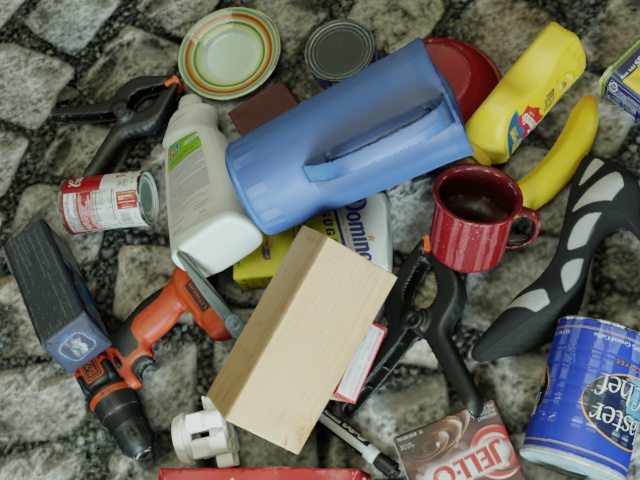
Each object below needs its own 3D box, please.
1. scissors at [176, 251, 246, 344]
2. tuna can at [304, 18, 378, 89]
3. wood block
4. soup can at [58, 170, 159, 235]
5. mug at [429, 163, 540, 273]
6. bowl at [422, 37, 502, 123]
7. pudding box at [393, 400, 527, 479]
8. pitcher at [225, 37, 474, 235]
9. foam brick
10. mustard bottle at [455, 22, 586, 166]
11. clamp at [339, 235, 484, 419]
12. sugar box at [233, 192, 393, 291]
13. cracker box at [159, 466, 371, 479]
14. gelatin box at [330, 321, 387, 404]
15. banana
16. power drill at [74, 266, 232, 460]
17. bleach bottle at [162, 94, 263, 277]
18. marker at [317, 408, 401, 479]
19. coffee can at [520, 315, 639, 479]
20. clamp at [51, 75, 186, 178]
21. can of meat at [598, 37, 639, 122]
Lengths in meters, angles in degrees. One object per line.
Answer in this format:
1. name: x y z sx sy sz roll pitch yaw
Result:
1. scissors: -0.073 0.088 1.151 0.096 0.016 0.202 -23 96 -11
2. tuna can: 0.027 -0.221 1.282 0.086 0.033 0.086 -5 69 12
3. wood block: -0.020 0.100 1.098 0.090 0.090 0.206 30 89 -21
4. soup can: -0.250 -0.044 1.266 0.102 0.068 0.068 -6 68 11
5. mug: 0.171 -0.018 1.117 0.117 0.081 0.093 7 46 2
6. bowl: 0.130 -0.174 1.227 0.162 0.055 0.162 -5 68 12
7. pudding box: 0.142 0.225 1.081 0.113 0.039 0.090 -23 66 5
8. pitcher: 0.028 -0.098 1.103 0.243 0.149 0.145 -25 61 7
9. foam brick: -0.060 -0.141 1.264 0.078 0.051 0.053 -31 65 1
10. mustard bottle: 0.212 -0.142 1.171 0.058 0.096 0.191 38 82 22
11. clamp: 0.098 0.096 1.133 0.165 0.036 0.210 -13 58 30
12. sugar box: -0.008 0.001 1.200 0.176 0.048 0.093 -7 68 13
13. cracker box: -0.059 0.314 1.077 0.214 0.072 0.164 -3 73 13
14. gelatin box: 0.027 0.126 1.129 0.030 0.073 0.089 29 75 -22
15. banana: 0.244 -0.080 1.171 0.198 0.037 0.070 -39 66 -2
16. power drill: -0.183 0.126 1.189 0.187 0.057 0.184 -36 65 -1
17. bleach bottle: -0.132 -0.080 1.226 0.103 0.068 0.251 -32 45 22
18. marker: 0.035 0.211 1.124 0.121 0.020 0.020 35 81 23
19. coffee can: 0.264 0.157 1.041 0.103 0.102 0.140 15 74 19
20. clamp: -0.251 -0.157 1.327 0.171 0.039 0.120 -38 71 -6
21. can of meat: 0.371 -0.176 1.166 0.102 0.057 0.084 -44 68 -4
